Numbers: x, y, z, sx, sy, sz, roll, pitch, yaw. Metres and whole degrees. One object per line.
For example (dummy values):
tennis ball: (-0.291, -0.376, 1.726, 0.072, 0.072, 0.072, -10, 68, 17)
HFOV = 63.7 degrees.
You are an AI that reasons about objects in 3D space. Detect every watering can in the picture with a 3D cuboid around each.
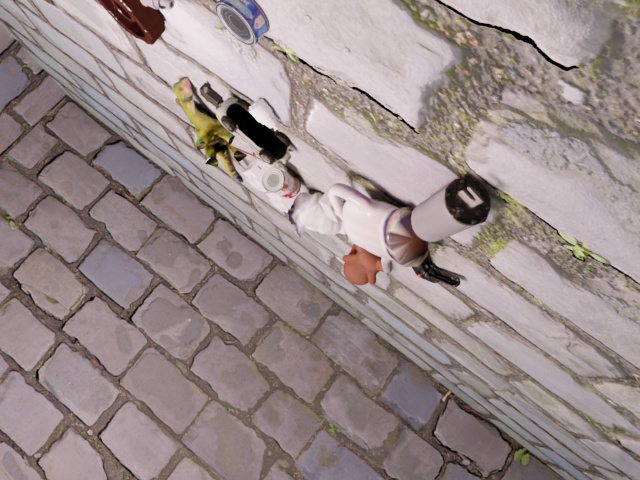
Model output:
watering can: (0.147, -0.002, 1.142, 0.226, 0.105, 0.341, 24, 161, 48)

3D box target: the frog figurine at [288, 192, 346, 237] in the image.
frog figurine: (0.004, -0.071, 1.409, 0.159, 0.126, 0.134, -5, 126, 11)

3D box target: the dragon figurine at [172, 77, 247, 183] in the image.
dragon figurine: (-0.333, -0.326, 1.510, 0.245, 0.123, 0.404, 54, 171, 17)
